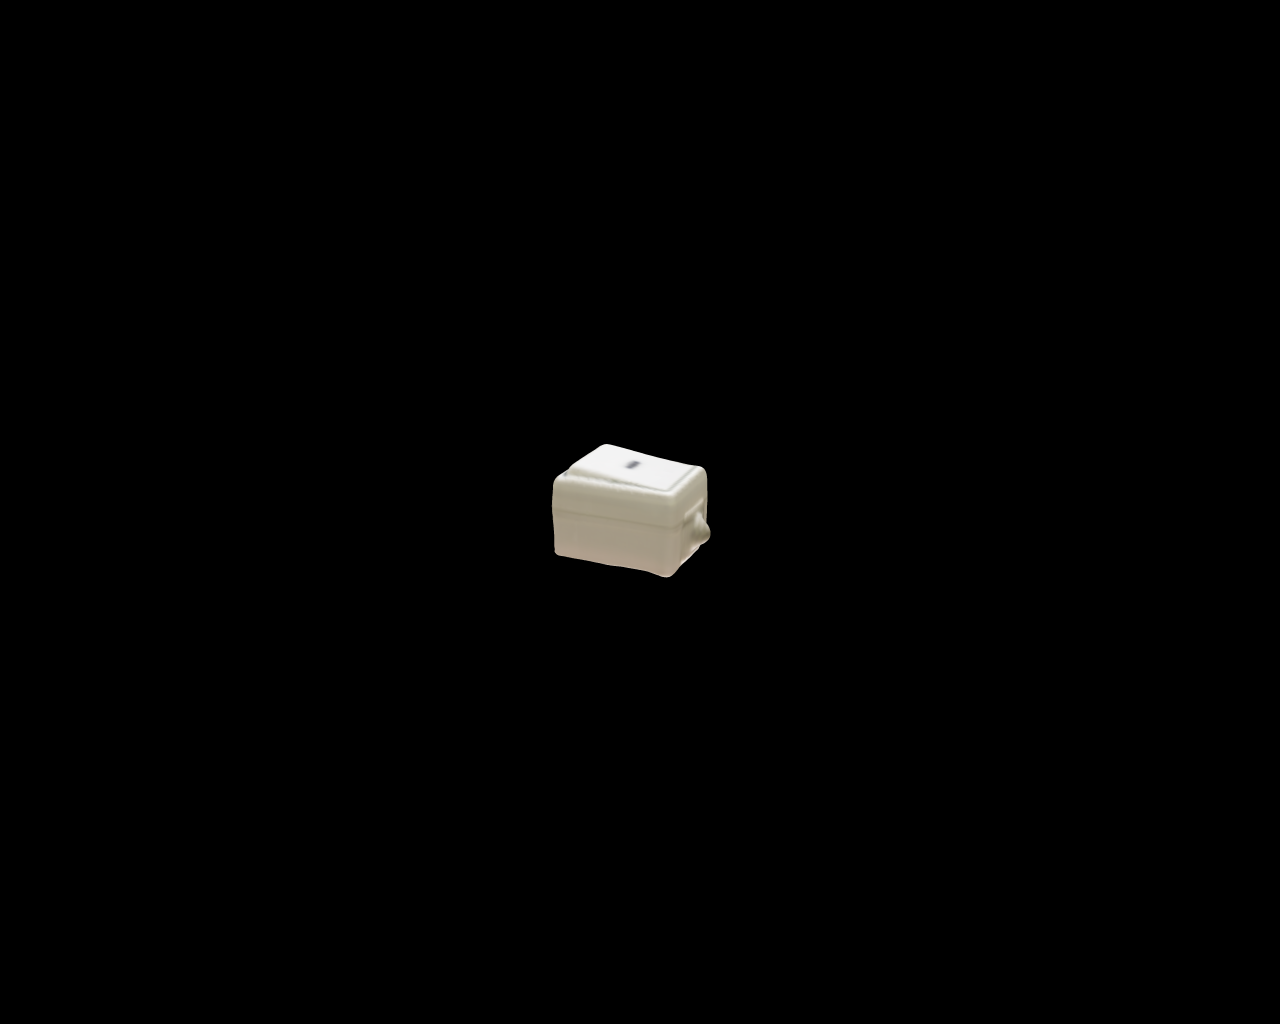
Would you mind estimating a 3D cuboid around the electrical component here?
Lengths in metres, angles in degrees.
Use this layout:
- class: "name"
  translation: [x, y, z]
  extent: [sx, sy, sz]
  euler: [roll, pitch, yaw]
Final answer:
- class: "electrical component"
  translation: [0.001, -0.003, 0.650]
  extent: [0.096, 0.061, 0.062]
  euler: [10, 24, 22]
